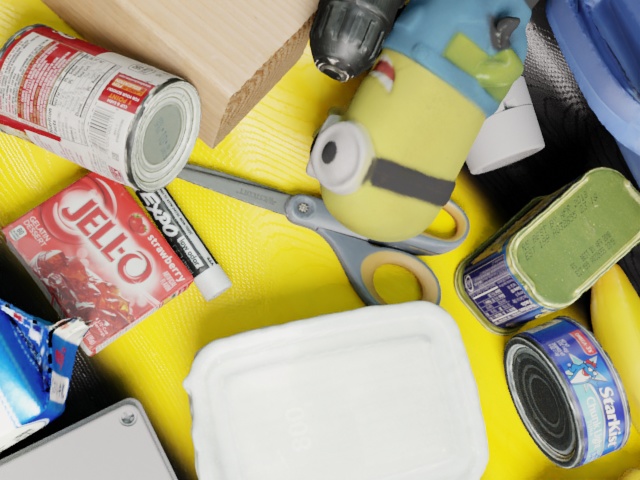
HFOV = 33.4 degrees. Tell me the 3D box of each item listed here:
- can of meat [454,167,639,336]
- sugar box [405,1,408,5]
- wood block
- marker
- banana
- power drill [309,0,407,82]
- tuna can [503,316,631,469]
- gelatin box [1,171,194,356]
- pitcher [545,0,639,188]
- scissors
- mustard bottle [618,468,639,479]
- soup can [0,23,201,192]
[{"bbox_3d":[0.142,0.006,0.653,0.102,0.084,0.057,-39,88,-19],"label":"can of meat"},{"bbox_3d":[0.034,-0.196,0.676,0.176,0.093,0.048,20,77,-6],"label":"sugar box"},{"bbox_3d":[-0.108,-0.164,0.639,0.206,0.090,0.090,41,71,0],"label":"wood block"},{"bbox_3d":[-0.094,-0.018,0.642,0.020,0.020,0.121,-33,85,-18],"label":"marker"},{"bbox_3d":[0.226,0.106,0.674,0.198,0.037,0.069,49,54,1],"label":"banana"},{"bbox_3d":[-0.024,-0.199,0.589,0.187,0.057,0.184,23,75,-9],"label":"power drill"},{"bbox_3d":[0.144,0.090,0.632,0.033,0.086,0.086,-20,81,-15],"label":"tuna can"},{"bbox_3d":[-0.129,0.010,0.621,0.073,0.030,0.089,-36,86,-18],"label":"gelatin box"},{"bbox_3d":[0.209,-0.121,0.637,0.145,0.149,0.243,-23,52,7],"label":"pitcher"},{"bbox_3d":[-0.004,0.001,0.658,0.201,0.016,0.096,3,75,-11],"label":"scissors"},{"bbox_3d":[0.148,0.198,0.619,0.191,0.058,0.096,-41,94,-18],"label":"mustard bottle"},{"bbox_3d":[-0.127,-0.075,0.603,0.102,0.068,0.068,23,70,21],"label":"soup can"}]
